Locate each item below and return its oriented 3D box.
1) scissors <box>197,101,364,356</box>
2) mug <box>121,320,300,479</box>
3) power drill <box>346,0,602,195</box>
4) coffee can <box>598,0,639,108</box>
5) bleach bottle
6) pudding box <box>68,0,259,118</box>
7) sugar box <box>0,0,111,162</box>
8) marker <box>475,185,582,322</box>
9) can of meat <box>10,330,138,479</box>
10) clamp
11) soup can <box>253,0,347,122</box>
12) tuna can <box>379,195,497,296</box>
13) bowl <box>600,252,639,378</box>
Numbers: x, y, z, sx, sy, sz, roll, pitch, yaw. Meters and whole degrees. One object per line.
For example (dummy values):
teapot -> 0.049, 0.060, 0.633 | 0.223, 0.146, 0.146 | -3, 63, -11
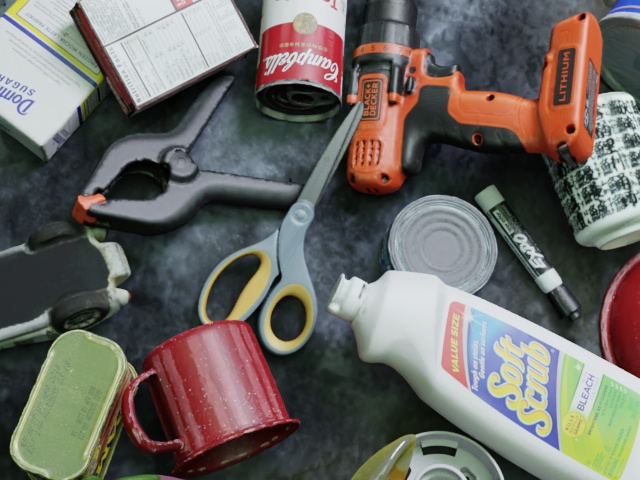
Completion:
scissors -> -0.005, 0.001, 0.787 | 0.096, 0.016, 0.201 | 44, 86, 0
mug -> -0.081, 0.109, 0.722 | 0.117, 0.093, 0.081 | -10, 67, -36
power drill -> 0.111, -0.124, 0.798 | 0.188, 0.057, 0.184 | 1, 80, 27
coffee can -> 0.297, -0.182, 0.851 | 0.103, 0.103, 0.140 | 41, 73, 7
bleach bottle -> 0.118, 0.099, 0.747 | 0.250, 0.068, 0.102 | 27, 72, -5
pudding box -> -0.116, -0.156, 0.795 | 0.113, 0.039, 0.090 | -31, 99, -20
sugar box -> -0.190, -0.155, 0.821 | 0.093, 0.048, 0.176 | 38, 76, 3
marker -> 0.161, 0.011, 0.820 | 0.020, 0.020, 0.121 | -31, 78, -14
can of meat -> -0.164, 0.116, 0.718 | 0.057, 0.084, 0.102 | 19, 71, 0
clamp -> -0.096, -0.044, 0.788 | 0.171, 0.039, 0.120 | -36, 76, -28
soup can -> -0.014, -0.151, 0.827 | 0.068, 0.068, 0.102 | 5, 71, -5
tuna can -> 0.089, 0.010, 0.805 | 0.086, 0.034, 0.086 | 2, 72, -6
bowl -> 0.296, 0.068, 0.798 | 0.162, 0.055, 0.162 | 2, 73, -5
